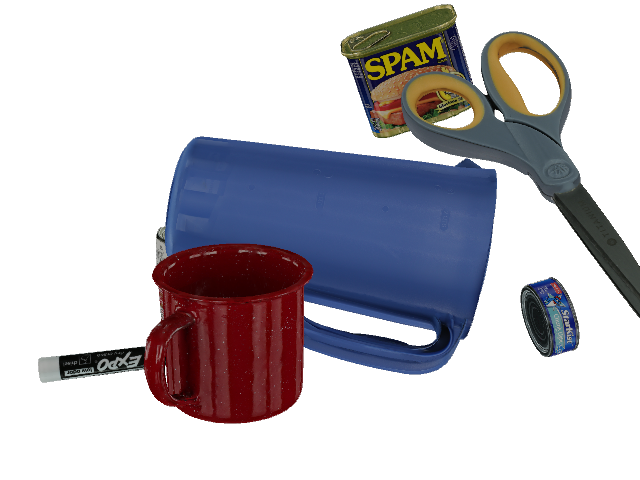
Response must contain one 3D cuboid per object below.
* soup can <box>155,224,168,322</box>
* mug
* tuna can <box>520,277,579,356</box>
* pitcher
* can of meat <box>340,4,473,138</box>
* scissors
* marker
[{"bbox_3d":[-0.132,0.037,1.087,0.068,0.102,0.068,0,23,0],"label":"soup can"},{"bbox_3d":[-0.057,0.058,0.621,0.093,0.081,0.117,13,23,31],"label":"mug"},{"bbox_3d":[0.256,0.086,1.198,0.033,0.086,0.086,-15,2,-8],"label":"tuna can"},{"bbox_3d":[0.007,0.000,0.817,0.243,0.145,0.149,10,16,3],"label":"pitcher"},{"bbox_3d":[0.078,-0.145,0.924,0.102,0.084,0.057,-17,27,9],"label":"can of meat"},{"bbox_3d":[0.092,-0.031,0.509,0.096,0.201,0.016,-9,-42,5],"label":"scissors"},{"bbox_3d":[-0.151,0.091,0.806,0.121,0.020,0.020,-6,1,-7],"label":"marker"}]
